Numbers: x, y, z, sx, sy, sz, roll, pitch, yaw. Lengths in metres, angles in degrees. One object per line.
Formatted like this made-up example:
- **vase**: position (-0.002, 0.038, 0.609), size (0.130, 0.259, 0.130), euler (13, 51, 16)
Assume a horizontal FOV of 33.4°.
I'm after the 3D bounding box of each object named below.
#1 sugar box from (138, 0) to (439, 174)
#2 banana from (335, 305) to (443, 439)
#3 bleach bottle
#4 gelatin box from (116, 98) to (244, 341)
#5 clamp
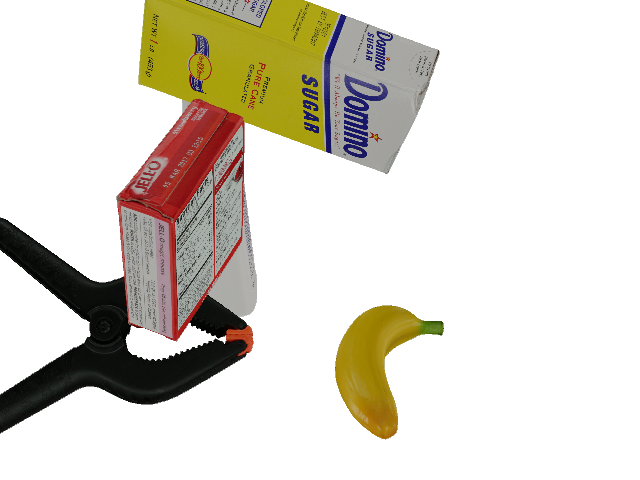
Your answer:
- **sugar box**: position (-0.023, -0.108, 0.670), size (0.176, 0.048, 0.093), euler (22, -30, 0)
- **banana**: position (0.046, 0.091, 0.828), size (0.070, 0.037, 0.197), euler (7, 22, 15)
- **bleach bottle**: position (-0.100, -0.054, 1.023), size (0.068, 0.251, 0.102), euler (-4, 28, -5)
- **gelatin box**: position (-0.064, -0.009, 0.497), size (0.030, 0.089, 0.073), euler (19, 49, 12)
- **clamp**: position (-0.153, 0.055, 0.742), size (0.210, 0.164, 0.036), euler (-4, -19, -4)
